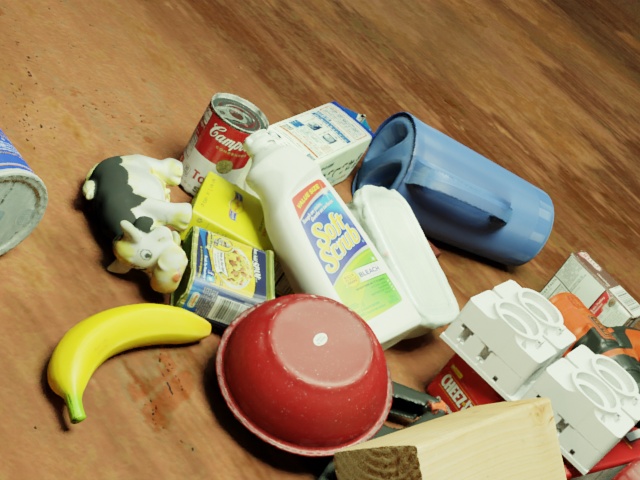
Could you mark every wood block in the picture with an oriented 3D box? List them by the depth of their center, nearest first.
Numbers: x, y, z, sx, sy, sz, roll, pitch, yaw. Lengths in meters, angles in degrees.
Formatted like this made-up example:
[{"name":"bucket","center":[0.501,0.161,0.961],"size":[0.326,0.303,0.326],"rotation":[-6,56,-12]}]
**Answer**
[{"name":"wood block","center":[0.117,0.201,0.915],"size":[0.205,0.090,0.091],"rotation":[-6,83,-48]}]

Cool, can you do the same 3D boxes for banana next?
[{"name":"banana","center":[-0.166,0.089,0.894],"size":[0.069,0.037,0.197],"rotation":[55,33,1]}]

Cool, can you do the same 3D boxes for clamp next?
[{"name":"clamp","center":[0.034,0.172,0.960],"size":[0.209,0.036,0.165],"rotation":[7,40,-31]}]

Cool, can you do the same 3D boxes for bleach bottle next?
[{"name":"bleach bottle","center":[-0.007,0.001,1.053],"size":[0.102,0.068,0.251],"rotation":[-23,75,-36]}]

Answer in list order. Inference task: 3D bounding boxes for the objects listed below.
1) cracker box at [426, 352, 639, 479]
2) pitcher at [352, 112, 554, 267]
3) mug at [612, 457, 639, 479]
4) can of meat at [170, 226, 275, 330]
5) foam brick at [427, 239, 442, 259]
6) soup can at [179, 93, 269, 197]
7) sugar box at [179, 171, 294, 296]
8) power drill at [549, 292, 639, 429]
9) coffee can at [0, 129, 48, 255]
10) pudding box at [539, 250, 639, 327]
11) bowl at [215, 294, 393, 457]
[{"name":"cracker box","center":[0.236,0.185,1.101],"size":[0.213,0.072,0.164],"rotation":[0,43,-45]},{"name":"pitcher","center":[0.176,-0.052,1.331],"size":[0.242,0.145,0.149],"rotation":[22,46,-24]},{"name":"mug","center":[0.323,0.272,1.057],"size":[0.117,0.093,0.082],"rotation":[-29,54,-17]},{"name":"can of meat","center":[-0.092,0.040,1.012],"size":[0.083,0.058,0.102],"rotation":[21,32,-18]},{"name":"foam brick","center":[0.088,0.014,1.229],"size":[0.078,0.053,0.051],"rotation":[43,31,14]},{"name":"soup can","center":[-0.108,-0.098,1.152],"size":[0.068,0.102,0.068],"rotation":[24,31,-16]},{"name":"sugar box","center":[-0.055,0.004,1.110],"size":[0.176,0.048,0.093],"rotation":[27,30,-9]},{"name":"power drill","center":[0.347,0.138,1.159],"size":[0.187,0.057,0.184],"rotation":[15,32,-38]},{"name":"coffee can","center":[-0.311,-0.063,0.904],"size":[0.102,0.103,0.140],"rotation":[-10,51,-50]},{"name":"pudding box","center":[0.331,0.083,1.325],"size":[0.039,0.090,0.114],"rotation":[-8,50,-47]},{"name":"bowl","center":[-0.006,0.102,0.917],"size":[0.162,0.055,0.162],"rotation":[10,49,-12]}]
